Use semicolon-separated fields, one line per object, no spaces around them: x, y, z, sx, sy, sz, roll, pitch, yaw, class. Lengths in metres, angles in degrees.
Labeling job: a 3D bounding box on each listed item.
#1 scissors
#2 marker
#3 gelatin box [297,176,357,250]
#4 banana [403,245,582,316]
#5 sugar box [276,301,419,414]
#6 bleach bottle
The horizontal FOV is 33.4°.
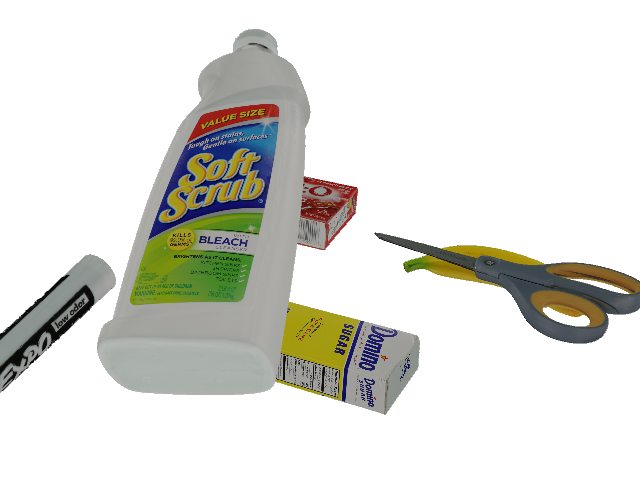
0.121;0.031;0.745;0.202;0.016;0.096;9;30;18;scissors
-0.130;0.048;0.442;0.020;0.020;0.121;0;35;39;marker
-0.023;-0.029;0.895;0.089;0.030;0.073;14;30;18;gelatin box
0.184;0.038;1.074;0.198;0.037;0.069;12;39;35;banana
-0.001;0.107;1.035;0.176;0.048;0.093;11;27;21;sugar box
-0.062;-0.031;0.658;0.102;0.250;0.068;0;-34;8;bleach bottle
